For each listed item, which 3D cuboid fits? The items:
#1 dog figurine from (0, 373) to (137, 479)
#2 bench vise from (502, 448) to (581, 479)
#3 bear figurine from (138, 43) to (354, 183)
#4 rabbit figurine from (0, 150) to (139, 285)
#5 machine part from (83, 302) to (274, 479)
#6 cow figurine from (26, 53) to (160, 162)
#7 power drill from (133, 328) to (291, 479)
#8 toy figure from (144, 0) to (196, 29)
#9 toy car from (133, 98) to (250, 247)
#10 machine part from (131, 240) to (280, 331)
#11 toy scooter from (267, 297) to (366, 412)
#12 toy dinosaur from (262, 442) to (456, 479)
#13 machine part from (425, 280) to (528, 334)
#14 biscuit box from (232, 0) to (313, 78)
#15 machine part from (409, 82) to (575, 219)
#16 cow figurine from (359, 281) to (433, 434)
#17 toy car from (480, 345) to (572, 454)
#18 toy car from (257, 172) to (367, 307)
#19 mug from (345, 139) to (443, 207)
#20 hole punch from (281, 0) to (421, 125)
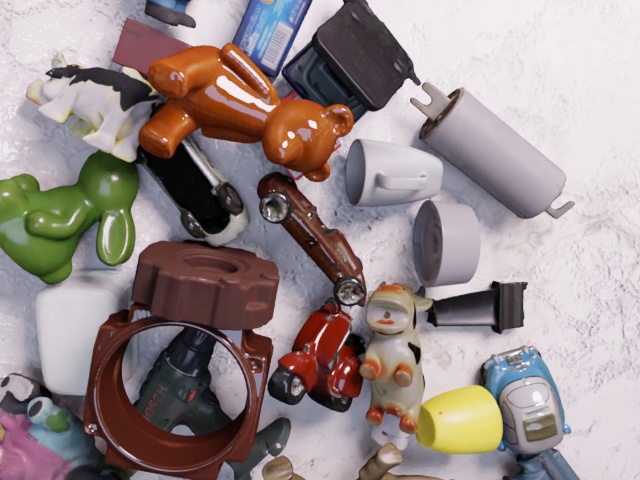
[{"bbox_3d":[-0.351,0.291,0.729,0.108,0.192,0.219,-52,133,-24],"label":"dog figurine"},{"bbox_3d":[0.324,0.425,0.771,0.241,0.129,0.223,-36,97,-10],"label":"bench vise"},{"bbox_3d":[-0.074,-0.122,0.579,0.196,0.132,0.120,32,135,-1],"label":"bear figurine"},{"bbox_3d":[-0.284,-0.035,0.633,0.170,0.121,0.159,-36,98,-7],"label":"rabbit figurine"},{"bbox_3d":[-0.166,0.172,0.642,0.201,0.087,0.201,12,95,-2],"label":"machine part"},{"bbox_3d":[-0.257,-0.161,0.599,0.168,0.068,0.098,31,91,23],"label":"cow figurine"},{"bbox_3d":[-0.140,0.224,0.729,0.207,0.086,0.232,38,102,-15],"label":"power drill"},{"bbox_3d":[-0.153,-0.325,0.571,0.089,0.082,0.180,15,107,-9],"label":"toy figure"},{"bbox_3d":[-0.165,-0.081,0.654,0.073,0.056,0.201,-33,103,13],"label":"toy car"},{"bbox_3d":[-0.131,0.046,0.634,0.179,0.179,0.056,11,102,-5],"label":"machine part"},{"bbox_3d":[0.012,0.146,0.689,0.075,0.183,0.135,18,81,33],"label":"toy scooter"},{"bbox_3d":[-0.021,0.387,0.731,0.472,0.105,0.198,-6,130,-5],"label":"toy dinosaur"},{"bbox_3d":[0.210,0.093,0.725,0.139,0.039,0.084,-2,111,-3],"label":"machine part"},{"bbox_3d":[-0.032,-0.284,0.595,0.059,0.063,0.202,26,104,-10],"label":"biscuit box"},{"bbox_3d":[0.207,-0.102,0.649,0.243,0.079,0.079,35,102,-12],"label":"machine part"},{"bbox_3d":[0.100,0.140,0.699,0.086,0.127,0.194,2,125,20],"label":"cow figurine"},{"bbox_3d":[0.286,0.232,0.734,0.109,0.103,0.161,-14,108,1],"label":"toy car"},{"bbox_3d":[-0.001,-0.002,0.663,0.053,0.089,0.202,-39,103,12],"label":"toy car"},{"bbox_3d":[0.095,-0.079,0.641,0.107,0.110,0.080,-2,101,-15],"label":"mug"},{"bbox_3d":[0.033,-0.196,0.616,0.142,0.092,0.116,45,57,-10],"label":"hole punch"}]
